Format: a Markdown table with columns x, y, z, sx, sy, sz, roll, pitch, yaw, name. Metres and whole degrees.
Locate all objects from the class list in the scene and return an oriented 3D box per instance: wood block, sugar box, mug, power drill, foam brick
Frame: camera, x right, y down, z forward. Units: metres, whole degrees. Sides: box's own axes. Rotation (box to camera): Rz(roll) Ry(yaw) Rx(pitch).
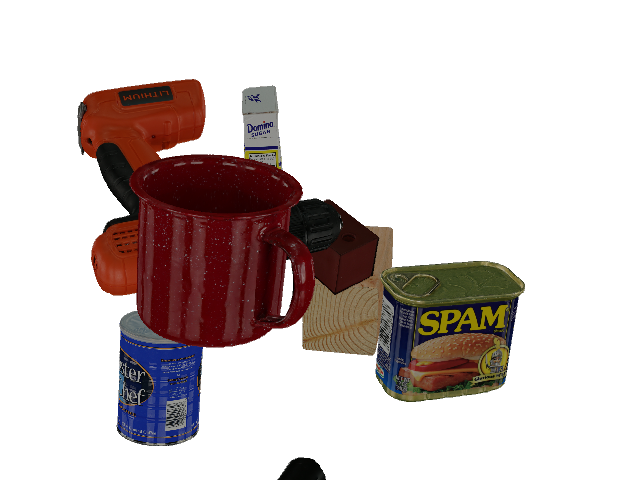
| x | y | z | sx | sy | sz | roll | pitch | yaw | name |
| --- | --- | --- | --- | --- | --- | --- | --- | --- | --- |
| 0.038 | 0.057 | 1.352 | 0.091 | 0.090 | 0.206 | 4 | 22 | 7 | wood block |
| -0.066 | -0.081 | 1.234 | 0.048 | 0.176 | 0.093 | -5 | 26 | -2 | sugar box |
| -0.050 | 0.010 | 0.582 | 0.117 | 0.081 | 0.093 | 22 | 28 | 32 | mug |
| -0.096 | -0.045 | 0.804 | 0.184 | 0.057 | 0.188 | -10 | 47 | -22 | power drill |
| 0.011 | 0.005 | 1.047 | 0.052 | 0.051 | 0.078 | -25 | 48 | -33 | foam brick |

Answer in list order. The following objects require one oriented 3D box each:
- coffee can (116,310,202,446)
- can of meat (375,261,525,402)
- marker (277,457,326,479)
| x | y | z | sx | sy | sz | roll | pitch | yaw | name |
| --- | --- | --- | --- | --- | --- | --- | --- | --- | --- |
| -0.196 | 0.165 | 1.307 | 0.103 | 0.140 | 0.103 | 4 | 17 | -2 | coffee can |
| 0.092 | 0.066 | 0.781 | 0.102 | 0.084 | 0.057 | -4 | 24 | -18 | can of meat |
| -0.028 | 0.120 | 0.418 | 0.020 | 0.020 | 0.121 | 0 | 20 | 26 | marker |
